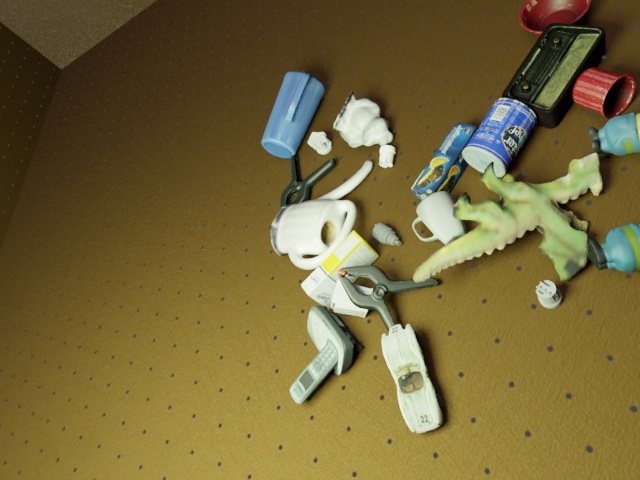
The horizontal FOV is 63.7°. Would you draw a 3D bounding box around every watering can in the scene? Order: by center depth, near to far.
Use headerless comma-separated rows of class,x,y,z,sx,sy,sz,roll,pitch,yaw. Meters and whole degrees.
watering can,0.004,-0.066,1.306,0.224,0.102,0.355,-2,47,36

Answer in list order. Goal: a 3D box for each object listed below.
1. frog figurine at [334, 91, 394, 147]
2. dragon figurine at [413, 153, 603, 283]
frog figurine,0.129,-0.307,1.390,0.160,0.120,0.139,28,68,7
dragon figurine,0.390,-0.018,0.983,0.245,0.120,0.413,34,79,32
